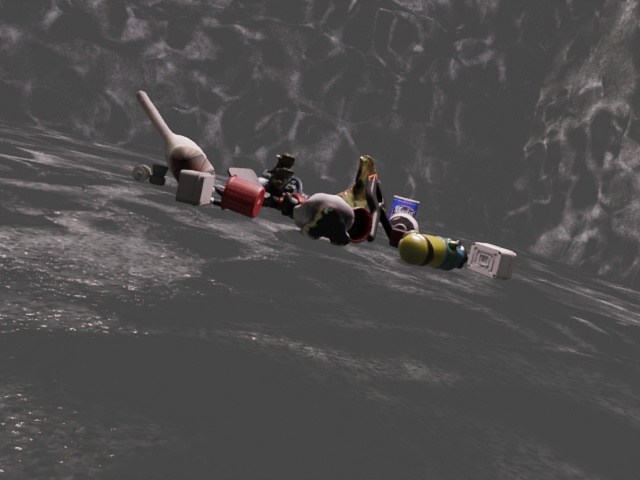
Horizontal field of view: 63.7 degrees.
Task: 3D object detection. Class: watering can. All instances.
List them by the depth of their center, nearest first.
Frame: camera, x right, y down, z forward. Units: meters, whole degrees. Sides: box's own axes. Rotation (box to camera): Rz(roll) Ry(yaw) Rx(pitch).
[{"bbox_3d":[-0.395,-0.250,1.434,0.341,0.104,0.227,57,-6,-31],"label":"watering can"}]

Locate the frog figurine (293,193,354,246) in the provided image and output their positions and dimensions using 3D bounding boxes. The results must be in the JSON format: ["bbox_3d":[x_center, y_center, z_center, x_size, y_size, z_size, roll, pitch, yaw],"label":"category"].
[{"bbox_3d":[0.004,-0.061,1.208,0.137,0.121,0.162,-6,22,-10],"label":"frog figurine"}]

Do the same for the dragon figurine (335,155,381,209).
[{"bbox_3d":[0.087,-0.140,1.527,0.123,0.242,0.410,22,7,23],"label":"dragon figurine"}]
